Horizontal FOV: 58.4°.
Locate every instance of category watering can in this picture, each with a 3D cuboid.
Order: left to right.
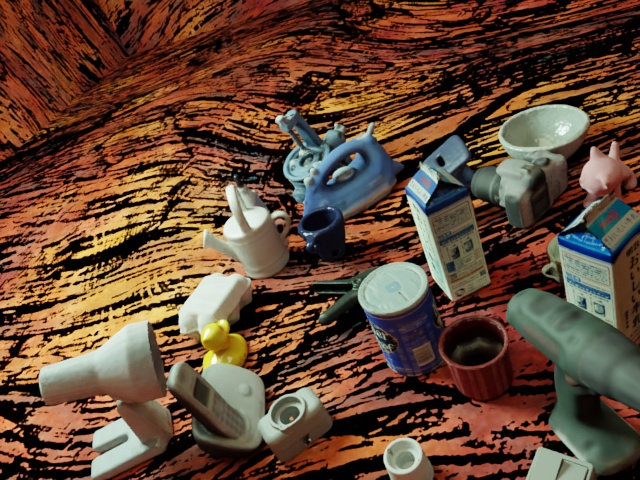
[{"bbox_3d":[-0.149,-0.019,1.145,0.173,0.194,0.100,-34,36,-14],"label":"watering can"}]

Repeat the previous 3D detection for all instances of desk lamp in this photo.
[{"bbox_3d":[-0.307,0.242,0.877,0.203,0.214,0.117,-27,35,-3],"label":"desk lamp"}]

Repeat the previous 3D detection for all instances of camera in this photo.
[{"bbox_3d":[0.355,-0.110,1.044,0.143,0.101,0.136,-40,37,-21],"label":"camera"}]

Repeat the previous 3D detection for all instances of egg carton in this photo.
[{"bbox_3d":[-0.198,0.126,1.092,0.107,0.070,0.150,0,41,31],"label":"egg carton"}]

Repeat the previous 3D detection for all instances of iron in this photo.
[{"bbox_3d":[0.046,-0.135,1.228,0.258,0.142,0.118,-35,36,-15],"label":"iron"}]

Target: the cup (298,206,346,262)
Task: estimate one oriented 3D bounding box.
[{"bbox_3d":[0.010,0.004,1.107,0.091,0.095,0.118,-5,39,26],"label":"cup"}]

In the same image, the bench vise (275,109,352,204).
[{"bbox_3d":[-0.025,-0.219,1.313,0.121,0.220,0.207,-3,40,28],"label":"bench vise"}]

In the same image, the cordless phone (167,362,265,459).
[{"bbox_3d":[-0.155,0.220,0.839,0.094,0.185,0.147,-19,35,8],"label":"cordless phone"}]

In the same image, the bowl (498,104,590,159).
[{"bbox_3d":[0.441,-0.194,1.126,0.167,0.075,0.167,-16,35,12],"label":"bowl"}]

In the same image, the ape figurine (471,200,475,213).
[{"bbox_3d":[0.248,-0.069,1.062,0.077,0.092,0.076,9,47,39],"label":"ape figurine"}]

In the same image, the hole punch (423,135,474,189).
[{"bbox_3d":[0.258,-0.147,1.160,0.101,0.091,0.108,-20,35,6],"label":"hole punch"}]

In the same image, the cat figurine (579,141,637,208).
[{"bbox_3d":[0.478,-0.112,0.958,0.067,0.118,0.128,12,49,41],"label":"cat figurine"}]

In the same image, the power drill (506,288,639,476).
[{"bbox_3d":[0.297,0.159,0.626,0.075,0.209,0.229,-29,35,-7],"label":"power drill"}]

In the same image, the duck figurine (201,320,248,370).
[{"bbox_3d":[-0.176,0.186,0.985,0.077,0.086,0.104,-4,39,27],"label":"duck figurine"}]

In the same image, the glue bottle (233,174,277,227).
[{"bbox_3d":[-0.144,-0.070,1.229,0.037,0.173,0.078,-11,37,18],"label":"glue bottle"}]
